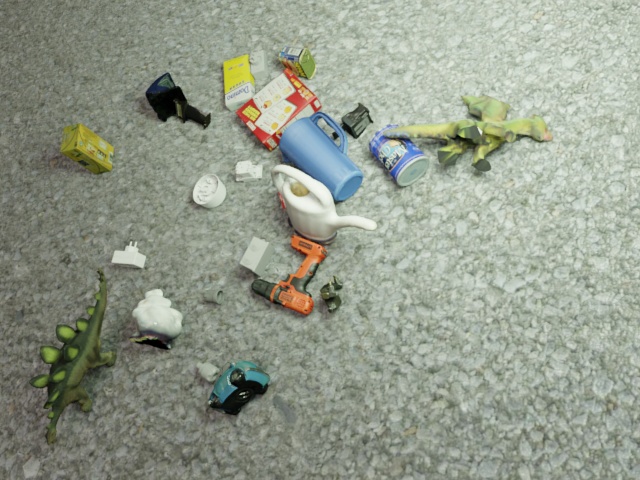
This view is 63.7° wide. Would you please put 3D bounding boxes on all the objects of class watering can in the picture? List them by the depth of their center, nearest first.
[{"bbox_3d":[0.004,-0.066,1.321,0.351,0.219,0.105,36,67,27],"label":"watering can"}]

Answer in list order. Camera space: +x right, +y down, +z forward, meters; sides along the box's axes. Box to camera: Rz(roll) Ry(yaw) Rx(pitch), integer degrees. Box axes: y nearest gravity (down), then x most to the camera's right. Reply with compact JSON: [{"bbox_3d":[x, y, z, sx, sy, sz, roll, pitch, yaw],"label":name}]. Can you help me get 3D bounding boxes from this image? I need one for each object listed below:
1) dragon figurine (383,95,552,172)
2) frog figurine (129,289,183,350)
[{"bbox_3d":[0.391,-0.303,1.341,0.411,0.119,0.248,16,45,16],"label":"dragon figurine"},{"bbox_3d":[-0.446,0.207,1.421,0.137,0.120,0.163,10,60,-12],"label":"frog figurine"}]
